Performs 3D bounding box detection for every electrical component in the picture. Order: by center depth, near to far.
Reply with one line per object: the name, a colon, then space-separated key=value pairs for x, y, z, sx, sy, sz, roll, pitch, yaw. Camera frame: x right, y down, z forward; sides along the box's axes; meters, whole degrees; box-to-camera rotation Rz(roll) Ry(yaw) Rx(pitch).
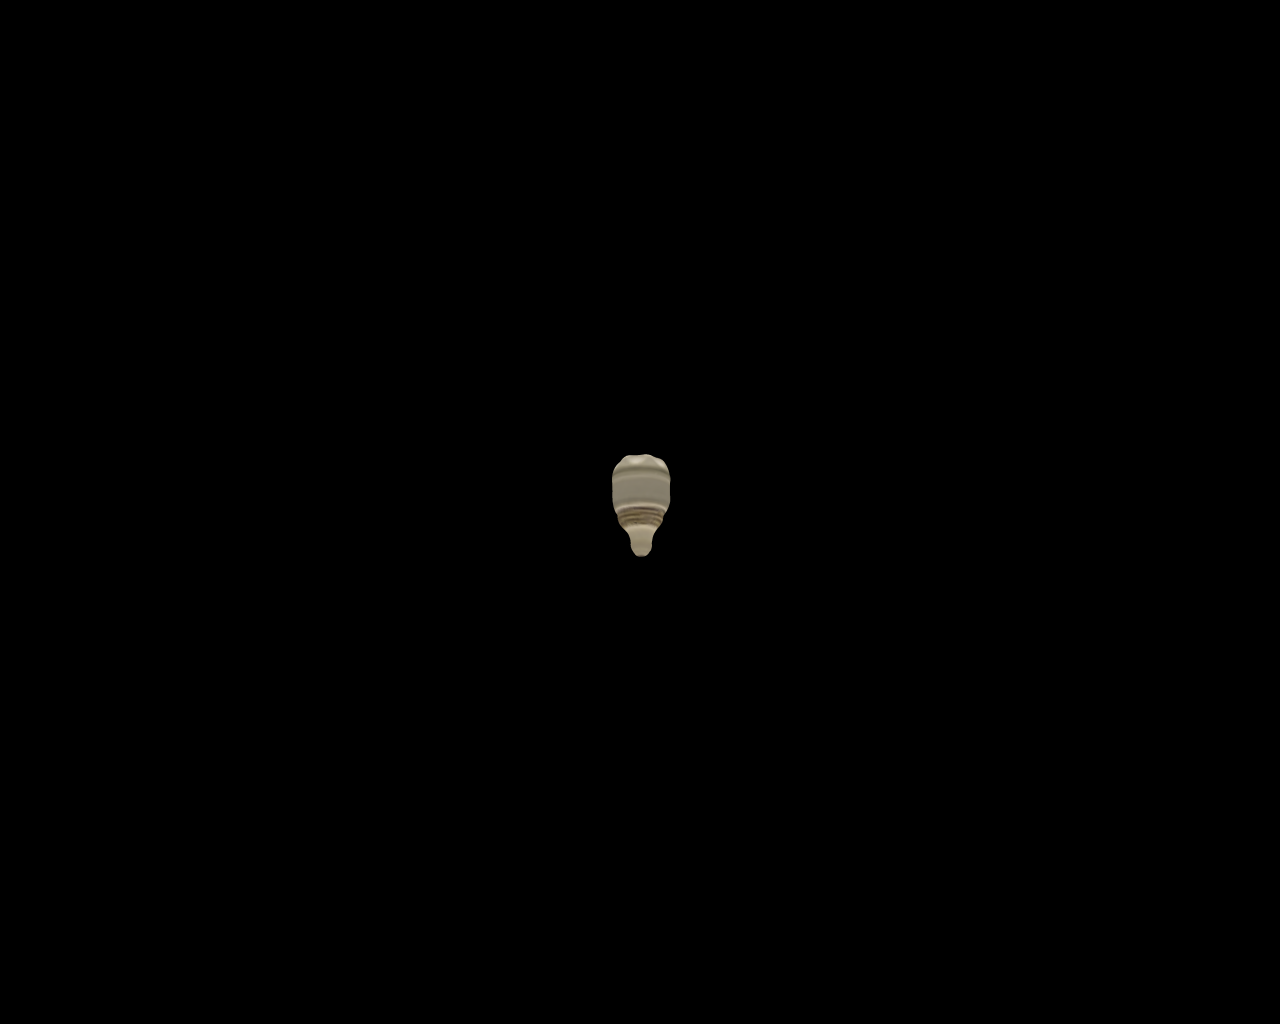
electrical component: x=0.001 y=-0.003 z=0.650 sx=0.035 sy=0.061 sz=0.035 roll=0 pitch=-15 yaw=0
